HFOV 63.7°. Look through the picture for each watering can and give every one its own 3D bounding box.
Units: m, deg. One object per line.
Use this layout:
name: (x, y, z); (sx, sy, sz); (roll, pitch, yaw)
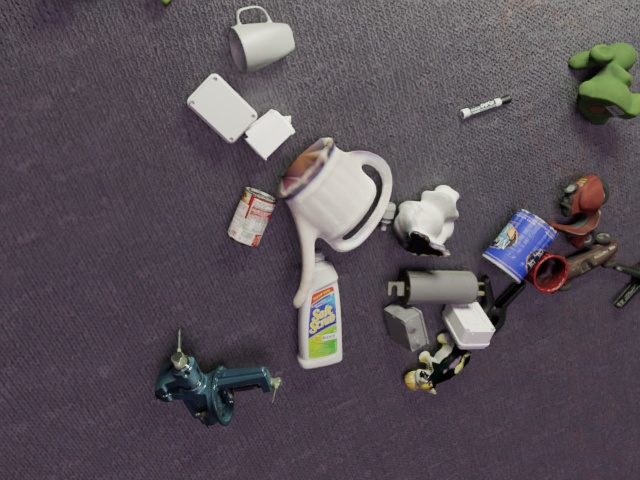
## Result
watering can: (0.003, -0.051, 1.022); (0.222, 0.104, 0.350); (43, 78, -22)

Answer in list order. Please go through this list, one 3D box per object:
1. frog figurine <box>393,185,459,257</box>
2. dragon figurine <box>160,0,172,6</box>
frog figurine: (0.231, -0.049, 1.116); (0.137, 0.121, 0.163); (23, 62, -12)
dragon figurine: (-0.286, -0.549, 0.829); (0.241, 0.122, 0.411); (31, 87, -12)
